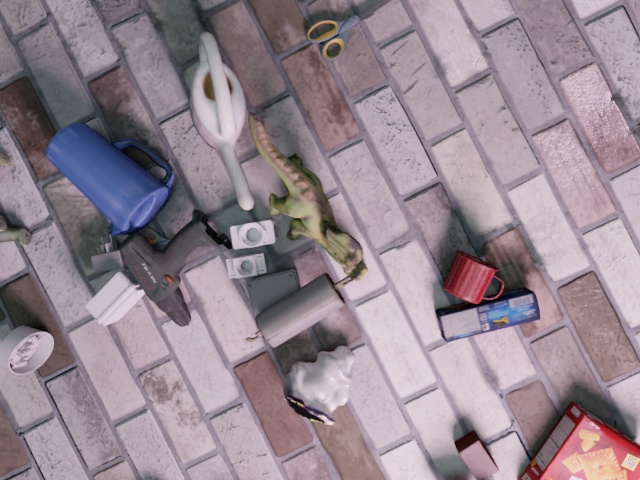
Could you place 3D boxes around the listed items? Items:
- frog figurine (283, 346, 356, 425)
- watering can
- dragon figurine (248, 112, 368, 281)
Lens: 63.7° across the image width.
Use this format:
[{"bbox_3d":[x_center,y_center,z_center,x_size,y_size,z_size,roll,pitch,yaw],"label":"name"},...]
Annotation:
[{"bbox_3d":[0.002,0.294,1.089,0.138,0.120,0.163,24,58,10],"label":"frog figurine"},{"bbox_3d":[-0.193,-0.224,1.015,0.104,0.224,0.347,-12,92,-14],"label":"watering can"},{"bbox_3d":[0.003,-0.049,0.973,0.123,0.402,0.246,-44,50,-10],"label":"dragon figurine"}]
